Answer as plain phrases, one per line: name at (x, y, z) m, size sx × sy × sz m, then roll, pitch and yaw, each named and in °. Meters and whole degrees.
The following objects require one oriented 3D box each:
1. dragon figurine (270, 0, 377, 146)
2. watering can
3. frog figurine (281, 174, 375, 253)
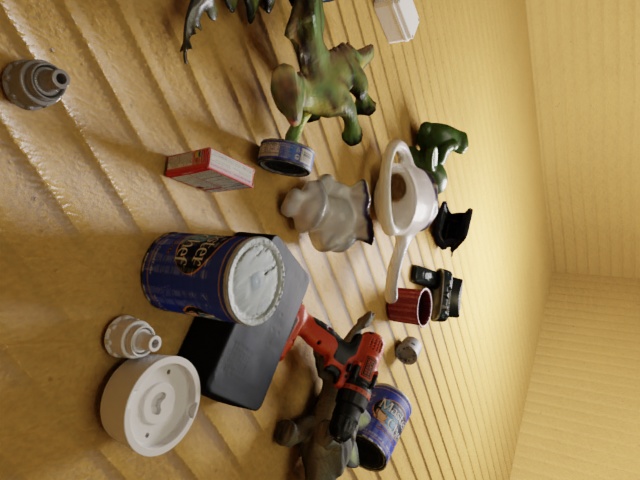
dragon figurine at (0.016, -0.292, 0.809) m, size 0.237 × 0.122 × 0.420 m, roll 79°, pitch 25°, yaw -47°
watering can at (0.185, -0.047, 1.145) m, size 0.225 × 0.104 × 0.347 m, roll -4°, pitch 94°, yaw -58°
frog figurine at (0.003, -0.045, 0.892) m, size 0.160 × 0.124 × 0.136 m, roll -2°, pitch 105°, yaw -22°
